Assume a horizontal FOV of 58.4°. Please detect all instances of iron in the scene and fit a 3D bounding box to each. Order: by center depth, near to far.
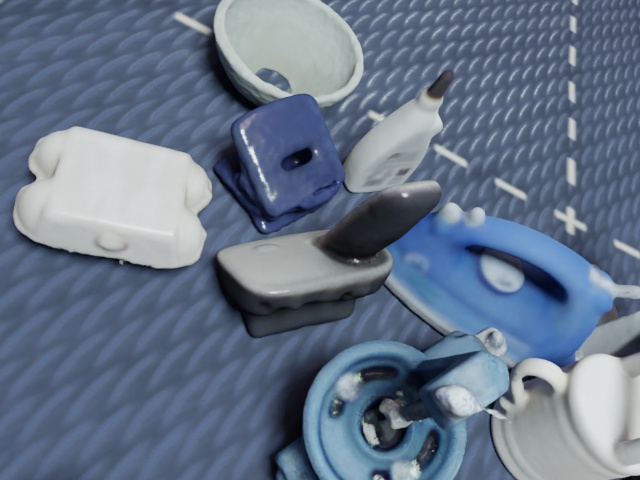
[{"bbox_3d":[0.169,0.027,0.558,0.258,0.141,0.119,28,55,-8],"label":"iron"}]

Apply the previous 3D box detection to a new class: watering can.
[{"bbox_3d":[0.251,0.152,0.491,0.173,0.193,0.101,15,57,-16],"label":"watering can"}]

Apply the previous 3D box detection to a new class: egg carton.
[{"bbox_3d":[-0.169,-0.032,0.482,0.150,0.069,0.107,11,58,-18],"label":"egg carton"}]

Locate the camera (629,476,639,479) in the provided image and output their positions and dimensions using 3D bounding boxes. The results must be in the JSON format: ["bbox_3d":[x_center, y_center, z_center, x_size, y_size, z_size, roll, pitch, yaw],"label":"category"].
[{"bbox_3d":[0.383,0.228,0.565,0.137,0.100,0.143,12,58,-18],"label":"camera"}]

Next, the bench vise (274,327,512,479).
[{"bbox_3d":[0.074,0.104,0.422,0.121,0.219,0.208,42,54,3],"label":"bench vise"}]

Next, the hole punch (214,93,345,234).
[{"bbox_3d":[-0.030,-0.075,0.556,0.109,0.091,0.101,-31,78,-34],"label":"hole punch"}]

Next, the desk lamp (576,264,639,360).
[{"bbox_3d":[0.331,0.074,0.560,0.118,0.213,0.203,4,61,-22],"label":"desk lamp"}]

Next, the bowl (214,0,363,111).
[{"bbox_3d":[-0.041,-0.196,0.630,0.168,0.074,0.167,11,58,-18],"label":"bowl"}]

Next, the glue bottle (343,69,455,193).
[{"bbox_3d":[0.086,-0.108,0.577,0.078,0.173,0.037,-8,66,-28],"label":"glue bottle"}]

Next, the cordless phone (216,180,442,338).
[{"bbox_3d":[0.004,0.002,0.470,0.148,0.185,0.094,-13,68,-30],"label":"cordless phone"}]
